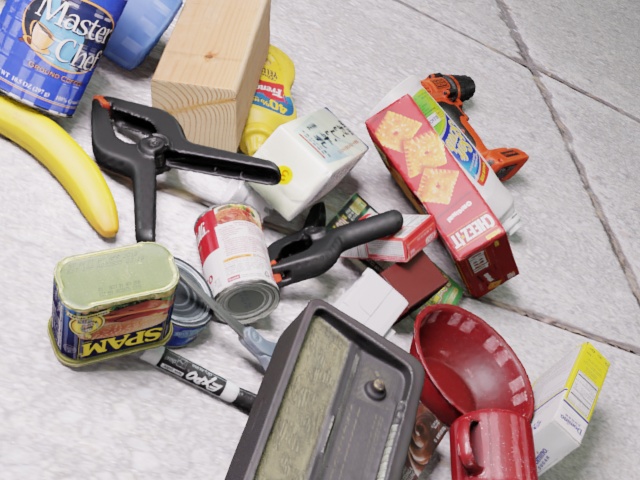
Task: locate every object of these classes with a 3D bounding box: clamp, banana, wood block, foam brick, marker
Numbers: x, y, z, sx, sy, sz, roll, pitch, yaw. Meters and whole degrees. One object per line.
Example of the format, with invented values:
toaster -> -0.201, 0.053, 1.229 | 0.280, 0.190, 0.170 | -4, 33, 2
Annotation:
clamp -> -0.007, 0.001, 1.126 | 0.171, 0.120, 0.039 | -27, 111, -36
banana -> -0.258, -0.080, 0.998 | 0.197, 0.037, 0.069 | 37, 52, -5
wood block -> -0.116, -0.196, 1.173 | 0.091, 0.090, 0.206 | 8, 45, 4
clamp -> -0.165, -0.075, 1.044 | 0.210, 0.036, 0.164 | 34, 51, 25
foam brick -> 0.091, 0.053, 1.168 | 0.078, 0.053, 0.051 | -30, 78, -41
marker -> -0.102, 0.122, 0.939 | 0.121, 0.020, 0.020 | 30, 35, -18

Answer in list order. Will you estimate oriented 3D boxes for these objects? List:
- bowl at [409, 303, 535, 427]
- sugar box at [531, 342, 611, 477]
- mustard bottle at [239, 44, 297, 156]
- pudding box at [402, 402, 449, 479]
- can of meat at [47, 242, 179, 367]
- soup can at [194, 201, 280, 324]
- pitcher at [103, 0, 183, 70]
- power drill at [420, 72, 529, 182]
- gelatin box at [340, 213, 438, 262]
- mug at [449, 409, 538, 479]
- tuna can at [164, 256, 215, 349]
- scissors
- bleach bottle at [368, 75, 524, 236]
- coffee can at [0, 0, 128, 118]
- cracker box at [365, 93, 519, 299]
bowl -> 0.149, 0.147, 1.132 | 0.162, 0.055, 0.162 | 26, 36, -22
sugar box -> 0.257, 0.187, 1.163 | 0.048, 0.093, 0.176 | 42, 34, 0
mustard bottle -> -0.075, -0.159, 1.249 | 0.096, 0.058, 0.191 | 19, 40, -20
pudding box -> 0.062, 0.186, 1.015 | 0.090, 0.039, 0.113 | 44, 33, 3
can of meat -> -0.167, 0.050, 0.866 | 0.102, 0.084, 0.057 | -12, 58, -23
soup can -> -0.080, 0.022, 1.030 | 0.068, 0.069, 0.102 | 15, 42, -35
pitcher -> -0.273, -0.297, 1.156 | 0.242, 0.145, 0.149 | 35, 49, -16
power drill -> 0.216, -0.167, 1.556 | 0.188, 0.057, 0.184 | 50, 38, 17
gelatin box -> 0.075, -0.003, 1.179 | 0.073, 0.089, 0.030 | -36, 122, -51
mug -> 0.160, 0.210, 1.020 | 0.117, 0.093, 0.081 | 42, 37, -40
tuna can -> -0.138, 0.054, 0.966 | 0.086, 0.034, 0.086 | 27, 36, -22
scissors -> -0.054, 0.089, 0.994 | 0.201, 0.016, 0.096 | 52, 25, -8
bleach bottle -> 0.182, -0.108, 1.450 | 0.251, 0.068, 0.102 | 46, 35, 2
coffee can -> -0.252, -0.201, 1.015 | 0.102, 0.140, 0.103 | 27, 10, -5
cracker box -> 0.148, -0.049, 1.281 | 0.214, 0.072, 0.164 | 59, 4, 24
